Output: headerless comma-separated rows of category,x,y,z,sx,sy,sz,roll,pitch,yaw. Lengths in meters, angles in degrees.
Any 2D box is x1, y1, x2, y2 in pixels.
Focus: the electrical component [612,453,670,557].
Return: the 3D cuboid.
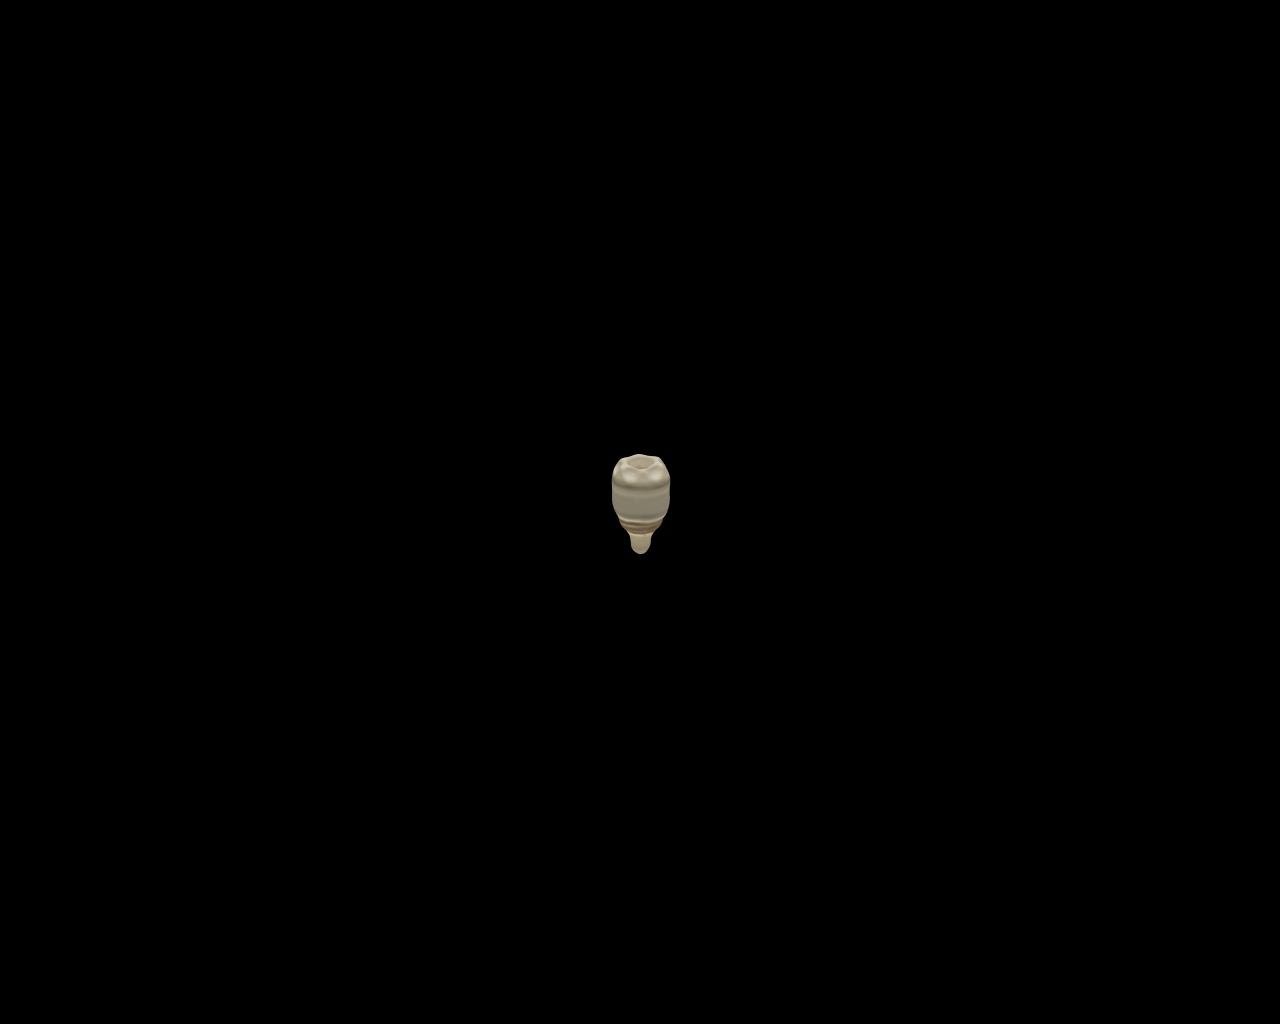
electrical component,0.001,-0.003,0.650,0.035,0.061,0.035,0,22,0
